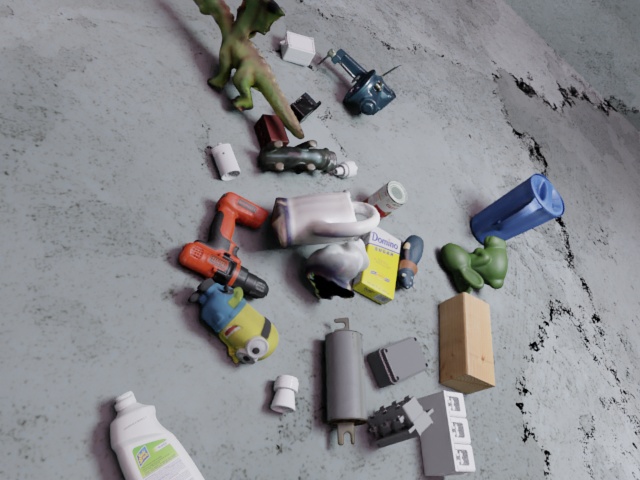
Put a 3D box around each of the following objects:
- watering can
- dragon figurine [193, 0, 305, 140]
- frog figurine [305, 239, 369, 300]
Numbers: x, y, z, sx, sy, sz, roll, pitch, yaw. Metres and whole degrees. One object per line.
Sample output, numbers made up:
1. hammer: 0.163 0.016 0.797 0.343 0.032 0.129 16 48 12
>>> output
1. watering can: 0.003 -0.056 1.122 0.224 0.103 0.351 -5 15 -6
2. dragon figurine: -0.147 -0.430 1.158 0.414 0.237 0.124 40 46 17
3. frog figurine: 0.046 0.041 1.096 0.122 0.135 0.163 37 55 -6
